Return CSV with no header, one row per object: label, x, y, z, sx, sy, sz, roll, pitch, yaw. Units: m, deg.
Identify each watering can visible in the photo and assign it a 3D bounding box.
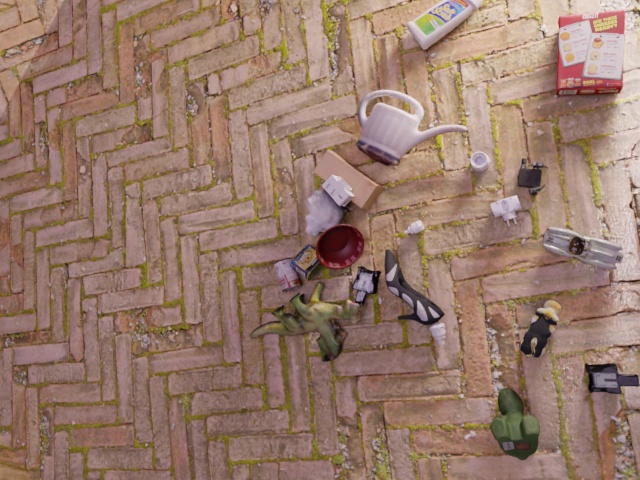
watering can,0.256,-0.331,1.598,0.350,0.104,0.223,30,99,21

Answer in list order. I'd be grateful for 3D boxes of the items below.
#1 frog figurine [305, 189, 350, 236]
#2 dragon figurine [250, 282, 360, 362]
frog figurine,0.005,-0.085,1.679,0.159,0.124,0.136,-44,104,5
dragon figurine,-0.031,0.295,1.686,0.405,0.123,0.244,-41,81,25
